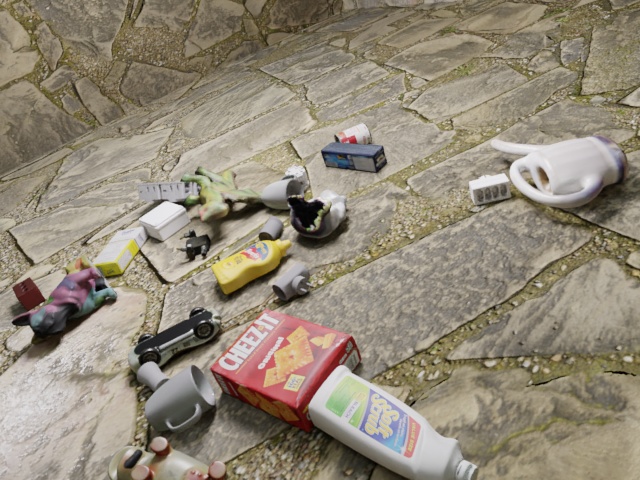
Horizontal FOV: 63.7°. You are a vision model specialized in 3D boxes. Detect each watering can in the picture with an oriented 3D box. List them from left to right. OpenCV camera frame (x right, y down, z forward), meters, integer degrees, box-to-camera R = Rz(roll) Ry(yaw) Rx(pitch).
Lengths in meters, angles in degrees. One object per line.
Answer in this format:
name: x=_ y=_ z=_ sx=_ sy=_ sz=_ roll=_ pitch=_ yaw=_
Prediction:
watering can: x=0.534 y=-0.180 z=1.164 sx=0.224 sy=0.102 sz=0.355 roll=-14 pitch=33 yaw=5

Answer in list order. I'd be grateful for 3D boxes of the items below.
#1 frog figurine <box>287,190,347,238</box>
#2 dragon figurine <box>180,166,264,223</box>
frog figurine: x=0.004 y=-0.065 z=1.293 sx=0.136 sy=0.123 sz=0.160 roll=-13 pitch=-5 yaw=25
dragon figurine: x=-0.259 y=-0.138 z=1.526 sx=0.243 sy=0.120 sz=0.416 roll=17 pitch=25 yaw=14
